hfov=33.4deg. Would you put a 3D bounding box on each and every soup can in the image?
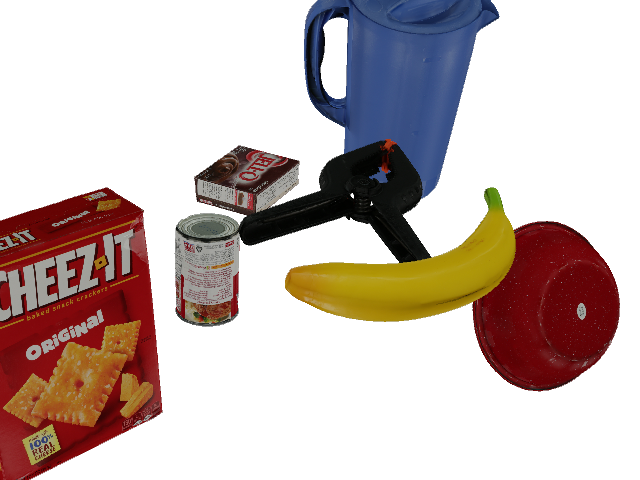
[{"bbox_3d":[-0.120,0.030,1.129,0.068,0.102,0.068,3,25,-1],"label":"soup can"}]

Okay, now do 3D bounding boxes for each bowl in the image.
[{"bbox_3d":[0.222,0.063,0.986,0.161,0.162,0.055,0,2,-26],"label":"bowl"}]

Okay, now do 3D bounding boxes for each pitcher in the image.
[{"bbox_3d":[0.075,-0.157,1.105,0.149,0.243,0.144,34,52,25],"label":"pitcher"}]

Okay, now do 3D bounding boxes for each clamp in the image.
[{"bbox_3d":[0.045,-0.032,0.943,0.165,0.036,0.209,17,34,18],"label":"clamp"}]

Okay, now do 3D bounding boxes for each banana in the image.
[{"bbox_3d":[0.069,0.020,0.709,0.197,0.037,0.070,-20,52,-36],"label":"banana"}]

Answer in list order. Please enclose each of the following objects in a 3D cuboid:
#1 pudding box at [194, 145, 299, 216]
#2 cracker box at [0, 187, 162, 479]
[{"bbox_3d":[-0.091,-0.075,1.334,0.090,0.039,0.113,15,34,23],"label":"pudding box"},{"bbox_3d":[-0.224,0.082,0.911,0.163,0.214,0.072,-22,34,-36],"label":"cracker box"}]
